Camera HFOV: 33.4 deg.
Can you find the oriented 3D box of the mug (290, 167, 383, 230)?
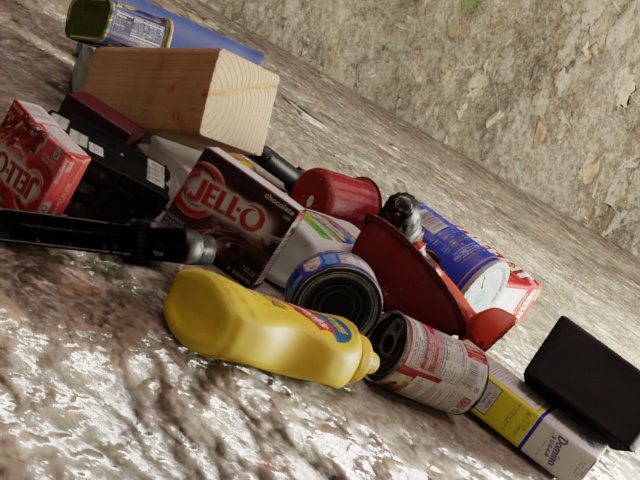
[{"bbox_3d":[0.008,-0.042,1.317,0.081,0.093,0.117,14,-7,-40],"label":"mug"}]

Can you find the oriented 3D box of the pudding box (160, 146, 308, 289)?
[{"bbox_3d":[-0.082,-0.022,1.008,0.113,0.090,0.039,34,13,7],"label":"pudding box"}]

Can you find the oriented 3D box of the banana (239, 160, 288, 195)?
[{"bbox_3d":[-0.093,-0.060,1.212,0.069,0.037,0.198,6,14,-18],"label":"banana"}]

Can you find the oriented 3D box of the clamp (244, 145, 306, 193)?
[{"bbox_3d":[-0.032,-0.079,1.409,0.171,0.039,0.120,33,6,-10],"label":"clamp"}]

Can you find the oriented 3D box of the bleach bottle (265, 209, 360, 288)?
[{"bbox_3d":[-0.008,0.001,1.156,0.103,0.068,0.250,38,12,14],"label":"bleach bottle"}]

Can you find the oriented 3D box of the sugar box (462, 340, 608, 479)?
[{"bbox_3d":[0.192,0.167,1.042,0.176,0.048,0.093,40,12,18],"label":"sugar box"}]

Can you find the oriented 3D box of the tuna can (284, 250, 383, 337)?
[{"bbox_3d":[0.013,0.055,0.952,0.086,0.086,0.034,27,16,-20],"label":"tuna can"}]

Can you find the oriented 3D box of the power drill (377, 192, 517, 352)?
[{"bbox_3d":[0.129,0.040,1.156,0.188,0.057,0.184,50,-10,13],"label":"power drill"}]

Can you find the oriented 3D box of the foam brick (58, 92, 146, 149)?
[{"bbox_3d":[-0.225,-0.108,1.073,0.078,0.053,0.051,32,13,3],"label":"foam brick"}]

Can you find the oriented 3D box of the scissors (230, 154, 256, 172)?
[{"bbox_3d":[-0.080,-0.072,1.356,0.202,0.016,0.096,38,15,25],"label":"scissors"}]

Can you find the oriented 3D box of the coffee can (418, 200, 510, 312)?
[{"bbox_3d":[0.145,0.031,1.304,0.140,0.103,0.102,39,15,29],"label":"coffee can"}]

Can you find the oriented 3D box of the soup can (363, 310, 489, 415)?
[{"bbox_3d":[0.095,0.113,0.968,0.102,0.068,0.068,25,15,-28],"label":"soup can"}]

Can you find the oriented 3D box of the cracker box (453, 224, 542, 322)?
[{"bbox_3d":[0.196,0.038,1.462,0.164,0.072,0.213,39,14,25],"label":"cracker box"}]

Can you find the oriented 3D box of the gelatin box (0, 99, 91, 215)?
[{"bbox_3d":[-0.227,-0.058,0.842,0.089,0.073,0.030,42,17,34],"label":"gelatin box"}]

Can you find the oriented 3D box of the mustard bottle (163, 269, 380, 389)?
[{"bbox_3d":[-0.024,0.078,0.842,0.191,0.058,0.096,22,4,-39],"label":"mustard bottle"}]

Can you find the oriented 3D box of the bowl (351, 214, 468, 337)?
[{"bbox_3d":[0.079,0.052,1.097,0.162,0.055,0.162,49,-11,12],"label":"bowl"}]

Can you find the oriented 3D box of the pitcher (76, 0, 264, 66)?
[{"bbox_3d":[-0.213,-0.251,1.501,0.242,0.149,0.145,26,29,-13],"label":"pitcher"}]

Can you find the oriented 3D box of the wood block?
[{"bbox_3d":[-0.155,-0.150,1.138,0.206,0.090,0.090,10,-6,42],"label":"wood block"}]

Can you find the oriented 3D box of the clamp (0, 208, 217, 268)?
[{"bbox_3d":[-0.130,0.003,0.828,0.165,0.036,0.209,7,-2,22],"label":"clamp"}]

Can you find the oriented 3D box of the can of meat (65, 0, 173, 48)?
[{"bbox_3d":[-0.233,-0.241,1.224,0.083,0.057,0.102,14,2,-43],"label":"can of meat"}]
